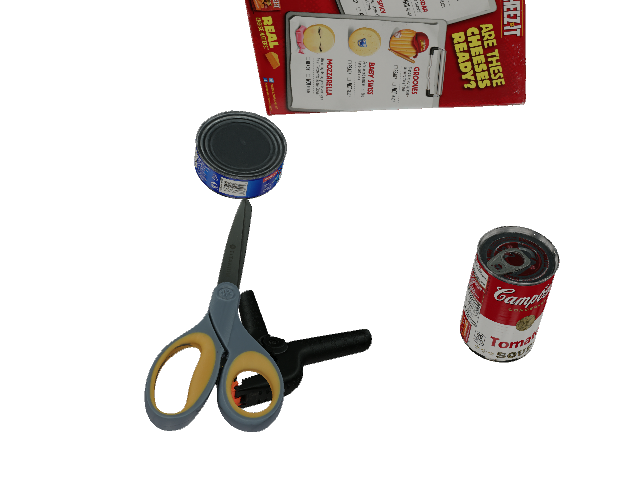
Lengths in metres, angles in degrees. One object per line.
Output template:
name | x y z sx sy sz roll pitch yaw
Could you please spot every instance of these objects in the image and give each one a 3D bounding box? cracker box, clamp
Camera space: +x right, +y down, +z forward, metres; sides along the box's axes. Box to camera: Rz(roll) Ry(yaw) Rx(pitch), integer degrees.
cracker box | 0.052 -0.186 0.840 0.214 0.164 0.072 -2 42 10
clamp | -0.042 0.123 1.145 0.165 0.036 0.209 13 26 12

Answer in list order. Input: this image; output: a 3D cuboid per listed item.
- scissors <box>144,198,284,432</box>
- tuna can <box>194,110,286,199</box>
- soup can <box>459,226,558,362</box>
scissors | -0.049 0.051 0.718 0.096 0.016 0.201 20 48 9
tuna can | -0.076 -0.080 1.008 0.086 0.086 0.034 0 -37 -12
soup can | 0.159 0.047 0.913 0.068 0.102 0.068 3 44 -3
